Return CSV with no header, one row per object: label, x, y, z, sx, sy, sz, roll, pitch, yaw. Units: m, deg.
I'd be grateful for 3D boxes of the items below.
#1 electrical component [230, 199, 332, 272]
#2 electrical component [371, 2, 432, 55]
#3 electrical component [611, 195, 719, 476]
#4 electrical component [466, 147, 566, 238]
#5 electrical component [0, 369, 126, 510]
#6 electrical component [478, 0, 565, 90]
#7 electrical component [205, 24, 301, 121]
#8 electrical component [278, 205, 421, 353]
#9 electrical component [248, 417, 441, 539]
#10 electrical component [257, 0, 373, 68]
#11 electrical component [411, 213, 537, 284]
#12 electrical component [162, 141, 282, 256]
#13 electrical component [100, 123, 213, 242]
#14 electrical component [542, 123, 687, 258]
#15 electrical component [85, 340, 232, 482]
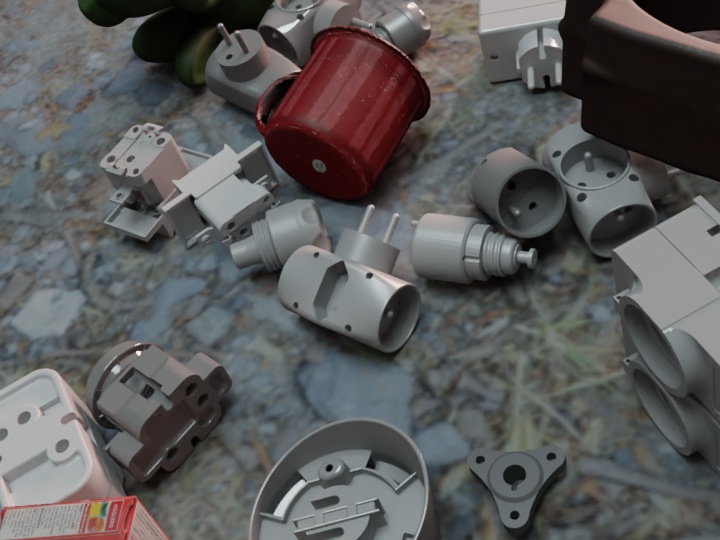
electrical component,-0.052,-0.018,0.694,0.062,0.043,0.043,-19,48,4
electrical component,0.021,-0.171,0.802,0.061,0.035,0.035,-34,49,-7
electrical component,0.189,0.069,0.493,0.060,0.105,0.186,-29,48,-5
electrical component,0.092,-0.051,0.662,0.043,0.043,0.081,-26,20,-3
electrical component,-0.174,0.112,0.617,0.054,0.059,0.095,-30,48,-7
electrical component,0.126,-0.151,0.739,0.083,0.047,0.075,-7,50,14
electrical component,-0.081,-0.149,0.789,0.077,0.079,0.043,30,71,36
electrical component,0.000,0.000,0.648,0.077,0.043,0.079,21,89,32
electrical component,-0.007,0.129,0.540,0.099,0.064,0.099,-10,49,12
electrical component,-0.026,-0.191,0.828,0.079,0.044,0.077,26,64,35
electrical component,0.067,-0.011,0.647,0.078,0.040,0.040,8,55,25
electrical component,-0.087,-0.044,0.729,0.081,0.042,0.064,-37,53,-12
electrical component,-0.145,-0.064,0.751,0.042,0.063,0.081,18,59,30
electrical component,0.160,-0.056,0.648,0.079,0.044,0.077,-20,48,1
electrical component,-0.123,0.076,0.630,0.057,0.058,0.078,28,66,32
